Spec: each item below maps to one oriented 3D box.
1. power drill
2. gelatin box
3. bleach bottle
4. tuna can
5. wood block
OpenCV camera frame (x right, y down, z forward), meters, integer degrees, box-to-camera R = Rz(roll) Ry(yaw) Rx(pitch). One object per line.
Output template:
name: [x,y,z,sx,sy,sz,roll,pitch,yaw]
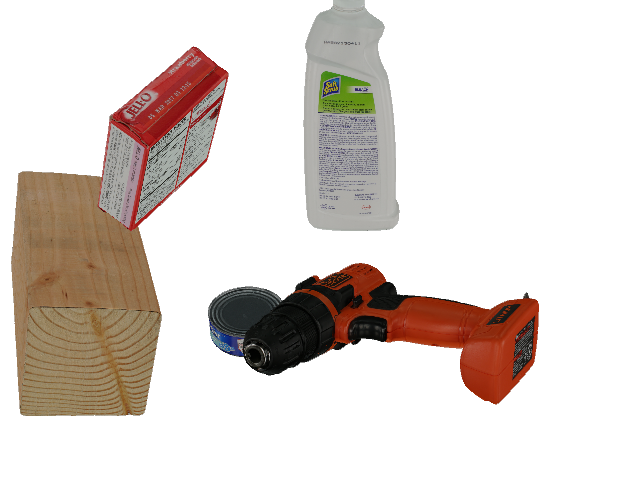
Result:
power drill: [0.056,0.069,0.799,0.188,0.057,0.184,11,21,27]
gelatin box: [-0.091,-0.057,0.610,0.030,0.073,0.089,36,-34,8]
bleach bottle: [0.034,-0.132,1.077,0.102,0.251,0.068,0,30,-2]
tuna can: [-0.082,0.090,1.187,0.086,0.034,0.086,0,36,0]
wood block: [-0.185,0.034,0.814,0.090,0.091,0.206,3,28,-20]
